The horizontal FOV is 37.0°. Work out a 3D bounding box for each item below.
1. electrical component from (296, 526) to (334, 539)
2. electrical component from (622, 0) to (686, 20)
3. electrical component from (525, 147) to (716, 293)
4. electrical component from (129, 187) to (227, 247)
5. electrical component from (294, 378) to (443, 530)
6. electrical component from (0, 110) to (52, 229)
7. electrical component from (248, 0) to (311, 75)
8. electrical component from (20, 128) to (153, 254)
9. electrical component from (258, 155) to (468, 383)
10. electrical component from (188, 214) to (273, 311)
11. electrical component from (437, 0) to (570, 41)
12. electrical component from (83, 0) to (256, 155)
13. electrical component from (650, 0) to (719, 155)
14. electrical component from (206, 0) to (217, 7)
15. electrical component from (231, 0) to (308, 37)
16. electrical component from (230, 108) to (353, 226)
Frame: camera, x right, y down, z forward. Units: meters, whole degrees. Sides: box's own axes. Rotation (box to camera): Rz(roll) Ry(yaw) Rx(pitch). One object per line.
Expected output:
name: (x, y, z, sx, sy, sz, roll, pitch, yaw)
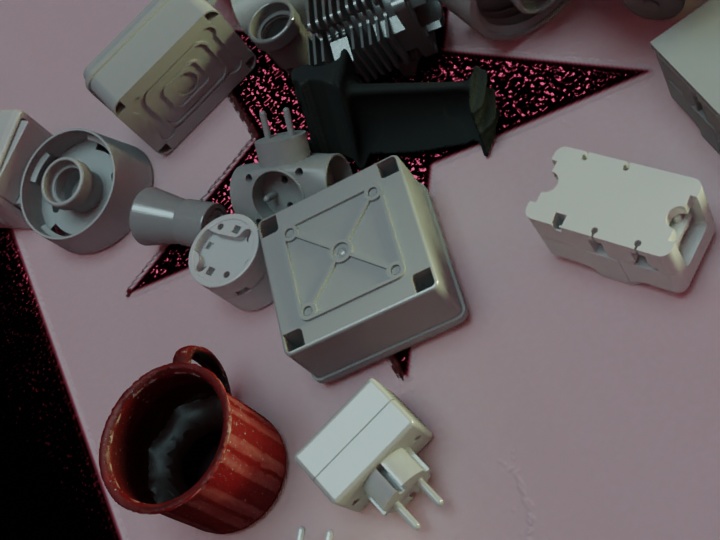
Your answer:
electrical component: (-0.032, 0.182, 0.607, 0.138, 0.052, 0.073, -1, 64, 28)
electrical component: (0.197, -0.199, 0.698, 0.040, 0.040, 0.078, 7, 68, 31)
electrical component: (0.151, -0.027, 0.618, 0.089, 0.056, 0.050, 20, 75, 35)
electrical component: (-0.130, -0.035, 0.787, 0.065, 0.044, 0.044, 10, 69, 27)
electrical component: (0.015, 0.115, 0.622, 0.065, 0.047, 0.077, -46, 65, 0)
electrical component: (-0.291, -0.077, 0.883, 0.061, 0.061, 0.096, 2, 66, 29)
electrical component: (-0.057, -0.176, 0.820, 0.040, 0.046, 0.040, -13, 59, 22)
electrical component: (-0.216, -0.062, 0.849, 0.099, 0.064, 0.099, -6, 75, 22)
electrical component: (0.000, 0.000, 0.686, 0.109, 0.056, 0.108, -25, 55, 15)
electrical component: (-0.082, -0.003, 0.738, 0.055, 0.047, 0.055, -13, 59, 22)
electrical component: (0.104, -0.202, 0.711, 0.108, 0.108, 0.060, -39, 58, 5)
electrical component: (-0.149, -0.158, 0.841, 0.113, 0.078, 0.057, -45, 55, 0)
electrical component: (0.259, -0.130, 0.612, 0.150, 0.061, 0.089, -35, 53, 8)
electrical component: (-0.093, -0.316, 0.859, 0.186, 0.060, 0.105, -49, 29, 14)
electrical component: (-0.060, -0.229, 0.851, 0.077, 0.044, 0.079, -22, 56, 17)
electrical component: (-0.051, -0.073, 0.745, 0.077, 0.079, 0.044, -4, 18, 27)
